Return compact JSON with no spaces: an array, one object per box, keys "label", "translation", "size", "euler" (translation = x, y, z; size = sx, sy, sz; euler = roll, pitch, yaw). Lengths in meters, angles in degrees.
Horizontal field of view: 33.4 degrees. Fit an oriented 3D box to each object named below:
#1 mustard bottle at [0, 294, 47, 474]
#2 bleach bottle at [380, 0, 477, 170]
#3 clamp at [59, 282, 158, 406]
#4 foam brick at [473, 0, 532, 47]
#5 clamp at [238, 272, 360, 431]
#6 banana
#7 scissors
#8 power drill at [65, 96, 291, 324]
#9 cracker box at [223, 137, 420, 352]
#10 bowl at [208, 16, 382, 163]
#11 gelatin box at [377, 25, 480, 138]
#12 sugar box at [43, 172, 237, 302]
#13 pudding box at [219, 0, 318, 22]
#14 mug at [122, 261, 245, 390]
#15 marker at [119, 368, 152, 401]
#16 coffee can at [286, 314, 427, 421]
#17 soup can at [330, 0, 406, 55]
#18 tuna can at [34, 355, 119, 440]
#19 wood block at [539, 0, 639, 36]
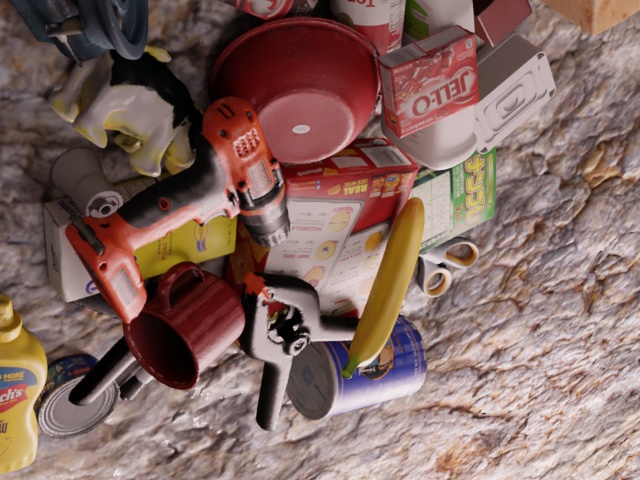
[{"label":"mustard bottle","translation":[-0.301,0.130,0.978],"size":[0.096,0.058,0.192],"euler":[4,123,-20]},{"label":"bleach bottle","translation":[0.107,-0.192,0.999],"size":[0.068,0.103,0.251],"euler":[-30,141,-28]},{"label":"clamp","translation":[-0.181,0.077,1.042],"size":[0.171,0.039,0.120],"euler":[-28,127,-38]},{"label":"foam brick","translation":[0.154,-0.234,1.023],"size":[0.053,0.078,0.051],"euler":[-43,143,0]},{"label":"clamp","translation":[-0.036,0.106,1.088],"size":[0.164,0.036,0.209],"euler":[-47,142,-5]},{"label":"banana","translation":[0.072,0.050,1.104],"size":[0.069,0.037,0.198],"euler":[-34,143,-85]},{"label":"scissors","translation":[0.115,0.025,1.274],"size":[0.201,0.016,0.096],"euler":[6,121,-43]},{"label":"power drill","translation":[-0.112,-0.014,0.913],"size":[0.187,0.057,0.184],"euler":[-38,145,-15]},{"label":"cracker box","translation":[-0.007,0.001,1.105],"size":[0.163,0.072,0.214],"euler":[-9,131,-34]},{"label":"bowl","translation":[-0.018,-0.118,0.946],"size":[0.162,0.055,0.162],"euler":[-4,141,-4]},{"label":"gelatin box","translation":[0.098,-0.142,0.953],"size":[0.089,0.030,0.073],"euler":[-24,131,-16]},{"label":"sugar box","translation":[-0.162,-0.010,0.982],"size":[0.175,0.048,0.093],"euler":[-20,136,-28]},{"label":"pudding box","translation":[-0.030,-0.239,0.891],"size":[0.089,0.039,0.114],"euler":[12,116,-44]},{"label":"mug","translation":[-0.126,0.071,1.002],"size":[0.081,0.093,0.117],"euler":[-42,138,-40]},{"label":"marker","translation":[-0.166,0.124,1.121],"size":[0.121,0.020,0.020],"euler":[-45,141,3]},{"label":"coffee can","translation":[0.040,0.146,1.251],"size":[0.140,0.103,0.103],"euler":[-8,130,-36]},{"label":"soup can","translation":[0.042,-0.208,0.957],"size":[0.068,0.069,0.102],"euler":[-22,137,-24]},{"label":"tuna can","translation":[-0.247,0.157,1.070],"size":[0.086,0.034,0.086],"euler":[-23,137,-23]},{"label":"wood block","translation":[0.273,-0.319,1.037],"size":[0.090,0.091,0.206],"euler":[-31,140,-15]}]
